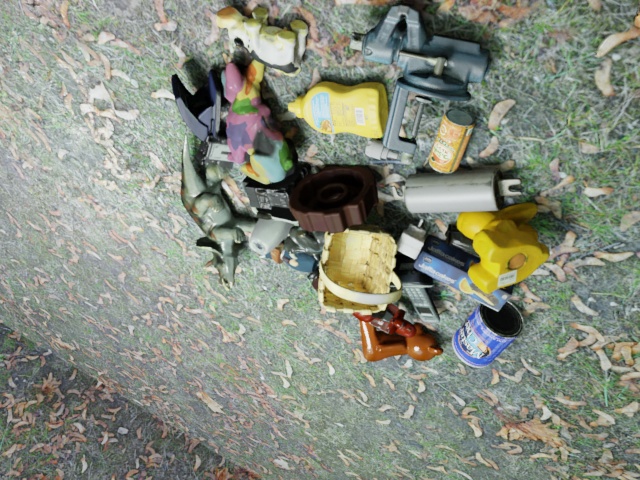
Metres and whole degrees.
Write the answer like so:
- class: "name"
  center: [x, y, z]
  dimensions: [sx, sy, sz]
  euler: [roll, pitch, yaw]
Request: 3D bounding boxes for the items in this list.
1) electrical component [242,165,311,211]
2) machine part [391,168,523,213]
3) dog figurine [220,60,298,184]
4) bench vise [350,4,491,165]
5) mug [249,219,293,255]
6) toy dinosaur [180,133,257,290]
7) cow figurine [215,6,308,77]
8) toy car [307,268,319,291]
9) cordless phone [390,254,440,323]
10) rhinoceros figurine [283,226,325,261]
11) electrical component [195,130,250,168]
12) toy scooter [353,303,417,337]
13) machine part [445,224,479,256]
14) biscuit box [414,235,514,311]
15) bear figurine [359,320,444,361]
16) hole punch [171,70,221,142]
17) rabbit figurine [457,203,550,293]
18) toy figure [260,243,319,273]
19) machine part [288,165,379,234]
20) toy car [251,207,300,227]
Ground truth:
- class: "electrical component"
  center: [-0.097, -0.119, 1.153]
  dimensions: [0.134, 0.115, 0.058]
  euler: [8, 132, 23]
- class: "machine part"
  center: [0.247, -0.088, 0.992]
  dimensions: [0.243, 0.079, 0.079]
  euler: [-1, 129, 32]
- class: "dog figurine"
  center: [-0.124, -0.240, 1.045]
  dimensions: [0.192, 0.108, 0.219]
  euler: [38, 143, 36]
- class: "bench vise"
  center: [0.143, -0.240, 0.857]
  dimensions: [0.224, 0.129, 0.240]
  euler: [9, 117, -3]
- class: "mug"
  center: [-0.129, -0.012, 1.286]
  dimensions: [0.081, 0.107, 0.109]
  euler: [37, 137, -3]
- class: "toy dinosaur"
  center: [-0.273, -0.075, 1.317]
  dimensions: [0.192, 0.131, 0.404]
  euler: [-5, 121, 35]
- class: "cow figurine"
  center: [-0.107, -0.357, 0.964]
  dimensions: [0.167, 0.068, 0.098]
  euler: [23, 145, 13]
- class: "toy car"
  center: [0.045, 0.085, 1.312]
  dimensions: [0.089, 0.053, 0.202]
  euler: [48, 142, -4]
- class: "cordless phone"
  center: [0.196, 0.122, 1.232]
  dimensions: [0.147, 0.089, 0.184]
  euler: [-2, 133, 34]
- class: "rhinoceros figurine"
  center: [-0.003, -0.004, 1.245]
  dimensions: [0.190, 0.073, 0.112]
  euler: [-5, 140, 31]
- class: "electrical component"
  center: [-0.205, -0.199, 1.174]
  dimensions: [0.048, 0.119, 0.074]
  euler: [51, 133, 44]
- class: "toy scooter"
  center: [0.140, 0.169, 1.229]
  dimensions: [0.184, 0.075, 0.135]
  euler: [29, 176, 7]
- class: "machine part"
  center: [0.317, 0.009, 1.075]
  dimensions: [0.139, 0.039, 0.084]
  euler: [20, 143, 12]
- class: "biscuit box"
  center: [0.301, 0.067, 1.123]
  dimensions: [0.203, 0.063, 0.059]
  euler: [26, 138, 7]
- class: "bear figurine"
  center: [0.200, 0.241, 1.339]
  dimensions: [0.196, 0.120, 0.132]
  euler: [-8, 85, 7]
- class: "hole punch"
  center: [-0.246, -0.268, 1.075]
  dimensions: [0.092, 0.142, 0.115]
  euler: [-9, 134, -17]
- class: "rabbit figurine"
  center: [0.323, -0.013, 0.977]
  dimensions: [0.162, 0.173, 0.121]
  euler: [-24, 127, -5]
- class: "toy figure"
  center: [-0.080, 0.038, 1.339]
  dimensions: [0.155, 0.057, 0.064]
  euler: [17, 172, 17]
- class: "machine part"
  center: [0.028, -0.082, 1.071]
  dimensions: [0.180, 0.179, 0.055]
  euler: [6, 134, 28]
- class: "toy car"
  center: [-0.068, -0.073, 1.204]
  dimensions: [0.202, 0.056, 0.073]
  euler: [13, 100, 28]
